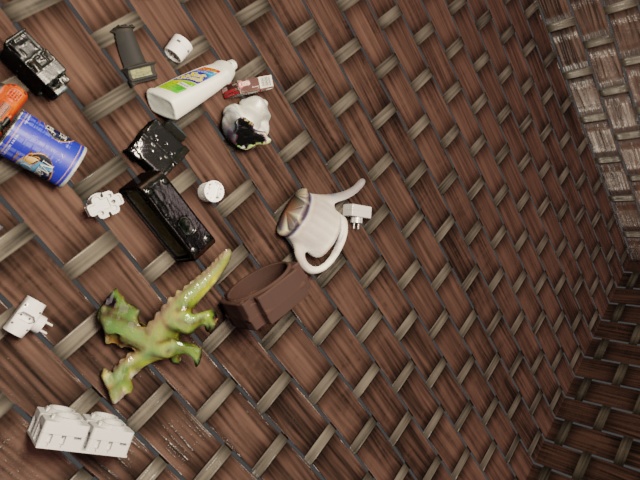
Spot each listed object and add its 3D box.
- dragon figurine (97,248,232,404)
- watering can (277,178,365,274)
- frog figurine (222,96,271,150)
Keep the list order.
[{"bbox_3d":[-0.377,0.180,1.179,0.241,0.123,0.410,19,92,-31],"label":"dragon figurine"},{"bbox_3d":[0.005,-0.076,1.512,0.222,0.104,0.352,35,69,-32],"label":"watering can"},{"bbox_3d":[-0.197,-0.325,1.385,0.136,0.120,0.163,18,42,-28],"label":"frog figurine"}]
